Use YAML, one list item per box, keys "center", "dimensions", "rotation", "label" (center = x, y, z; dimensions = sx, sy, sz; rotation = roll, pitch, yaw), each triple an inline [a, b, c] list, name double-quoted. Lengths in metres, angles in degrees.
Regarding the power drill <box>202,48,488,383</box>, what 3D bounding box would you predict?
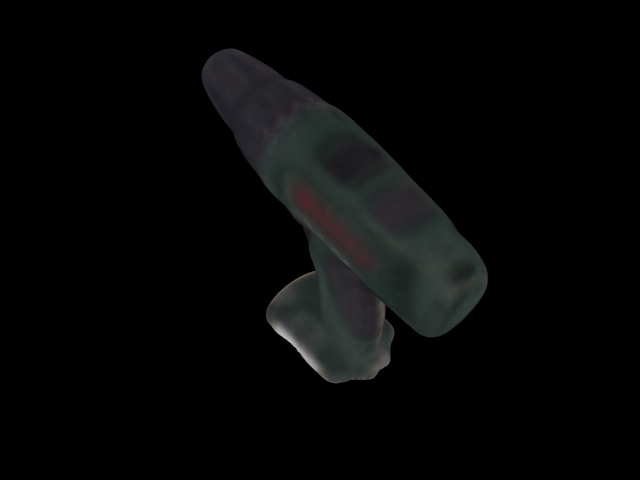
- center: [0.004, 0.001, 0.400]
  dimensions: [0.076, 0.208, 0.229]
  rotation: [-36, 58, -27]
  label: "power drill"
